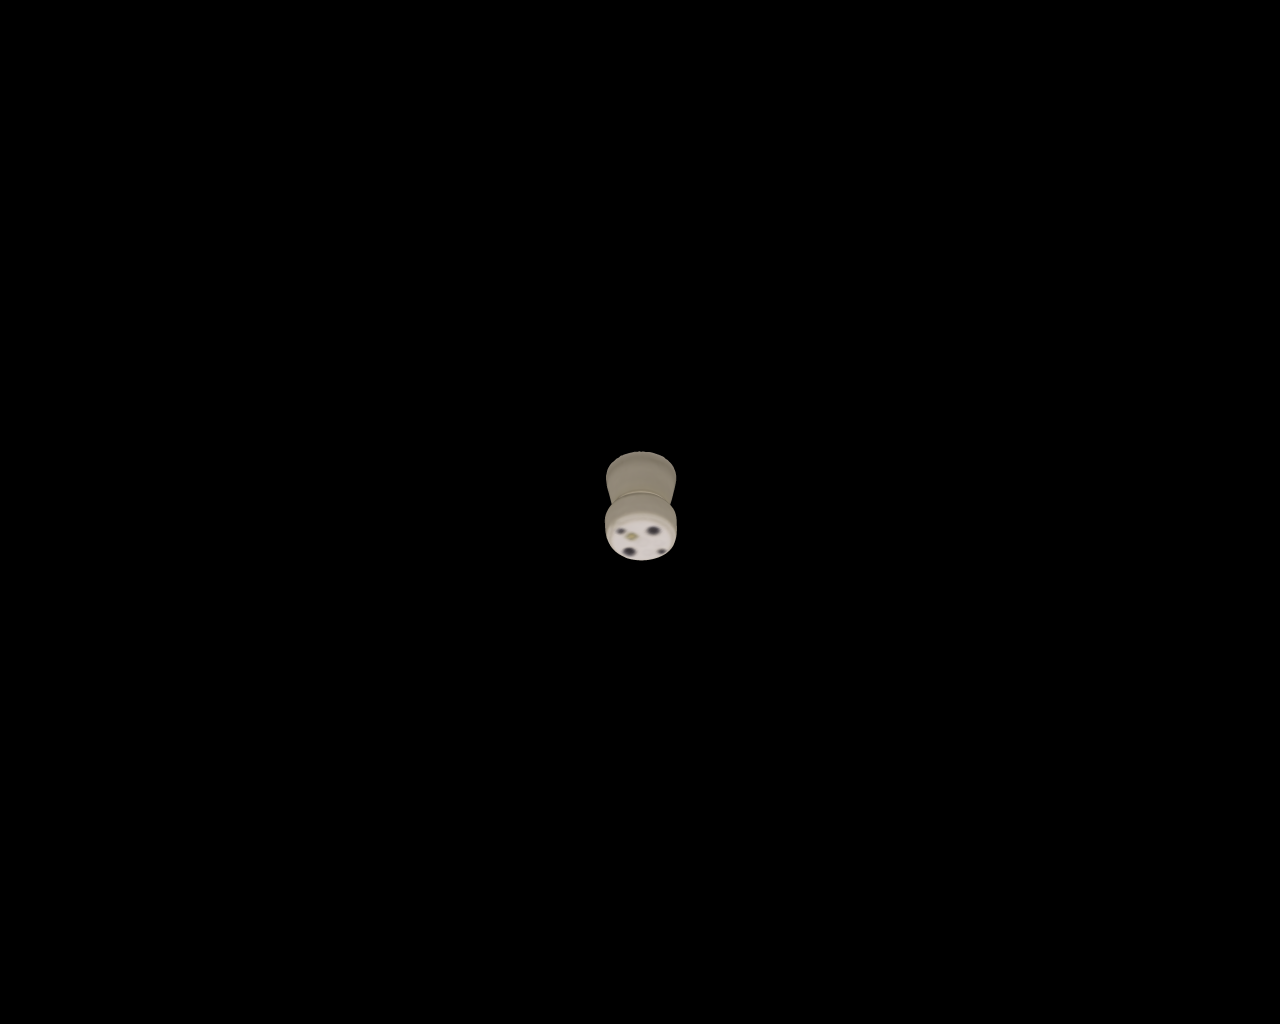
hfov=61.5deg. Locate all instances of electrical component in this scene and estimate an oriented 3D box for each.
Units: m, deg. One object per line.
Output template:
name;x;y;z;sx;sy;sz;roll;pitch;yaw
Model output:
electrical component;0.001;-0.003;0.650;0.045;0.055;0.044;0;-43;0
